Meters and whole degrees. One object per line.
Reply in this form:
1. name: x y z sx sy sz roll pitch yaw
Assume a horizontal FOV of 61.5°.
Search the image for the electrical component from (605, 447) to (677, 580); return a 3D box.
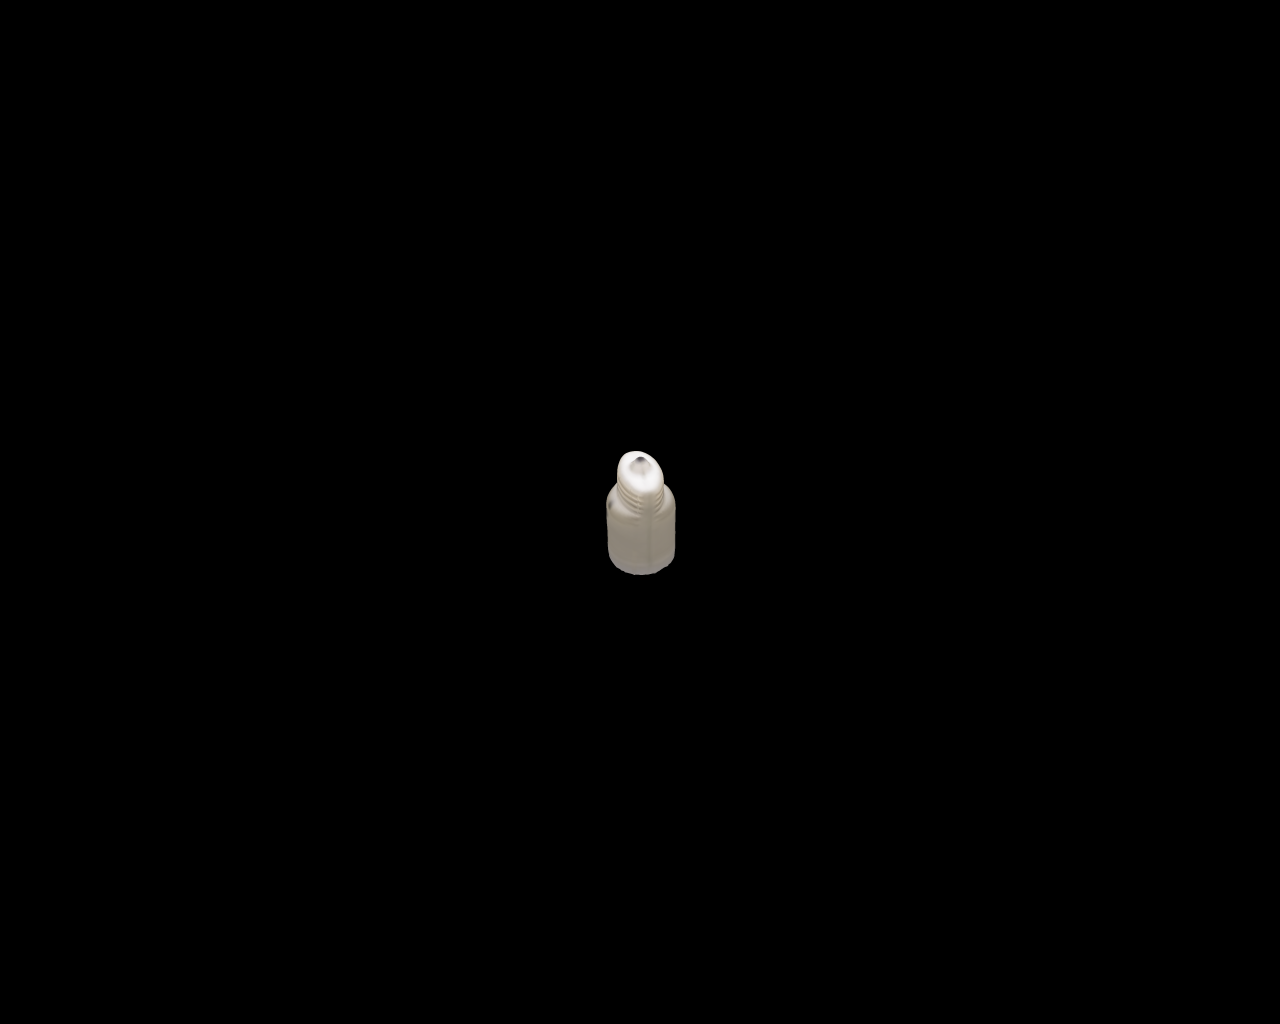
1. electrical component: 0.001 -0.003 0.650 0.043 0.080 0.043 0 42 0
